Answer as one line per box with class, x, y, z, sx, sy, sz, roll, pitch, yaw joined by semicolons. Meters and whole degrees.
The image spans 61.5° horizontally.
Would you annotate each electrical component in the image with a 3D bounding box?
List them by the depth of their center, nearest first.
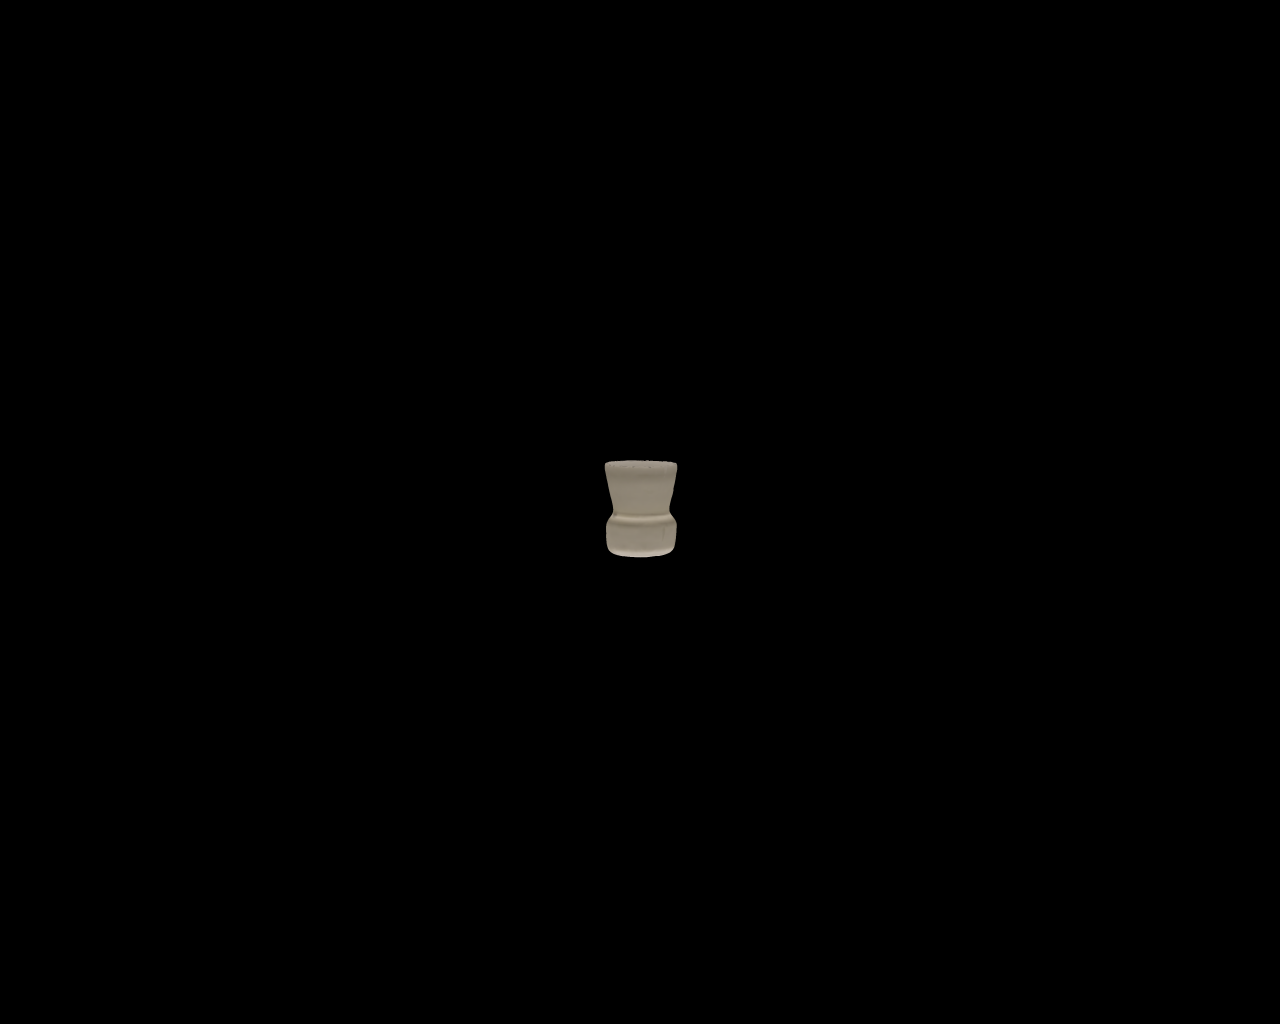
electrical component;0.001;-0.003;0.650;0.045;0.055;0.045;0;7;0
